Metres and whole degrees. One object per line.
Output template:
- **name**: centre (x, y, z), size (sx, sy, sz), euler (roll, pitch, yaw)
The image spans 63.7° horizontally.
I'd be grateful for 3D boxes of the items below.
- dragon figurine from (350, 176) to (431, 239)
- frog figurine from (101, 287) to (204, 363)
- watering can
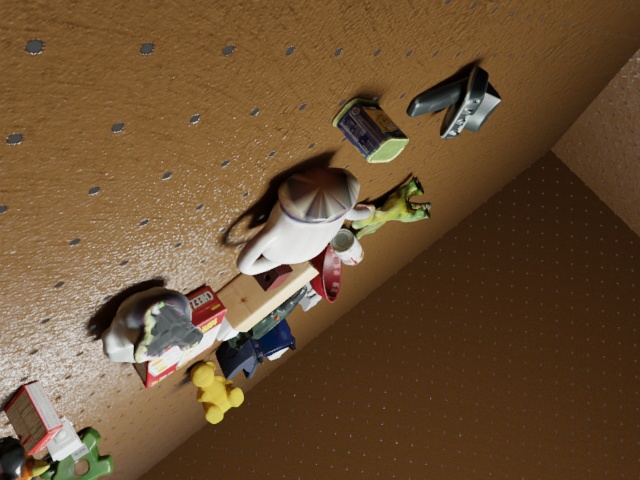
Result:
- **dragon figurine**: centre (0.183, -0.066, 1.424), size (0.241, 0.123, 0.409), euler (-24, 168, 15)
- **frog figurine**: centre (-0.285, 0.135, 0.824), size (0.159, 0.121, 0.139), euler (-3, -156, 41)
- **watering can**: centre (0.003, -0.046, 0.920), size (0.352, 0.105, 0.219), euler (-28, 162, -37)
